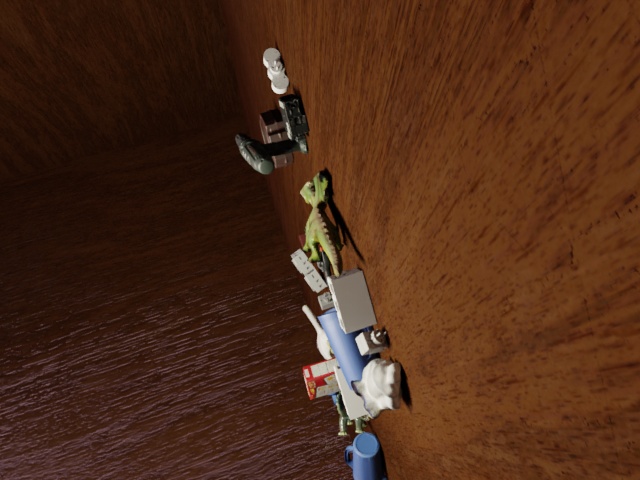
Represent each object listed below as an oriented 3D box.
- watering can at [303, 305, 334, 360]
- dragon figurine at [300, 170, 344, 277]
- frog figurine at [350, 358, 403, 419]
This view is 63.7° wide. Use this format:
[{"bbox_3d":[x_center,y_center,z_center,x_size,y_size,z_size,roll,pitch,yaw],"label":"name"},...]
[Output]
[{"bbox_3d":[0.028,0.432,2.249,0.349,0.104,0.222,55,169,7],"label":"watering can"},{"bbox_3d":[0.004,-0.073,1.446,0.415,0.122,0.239,-131,33,-70],"label":"dragon figurine"},{"bbox_3d":[0.166,0.353,1.292,0.156,0.122,0.140,-58,27,29],"label":"frog figurine"}]
